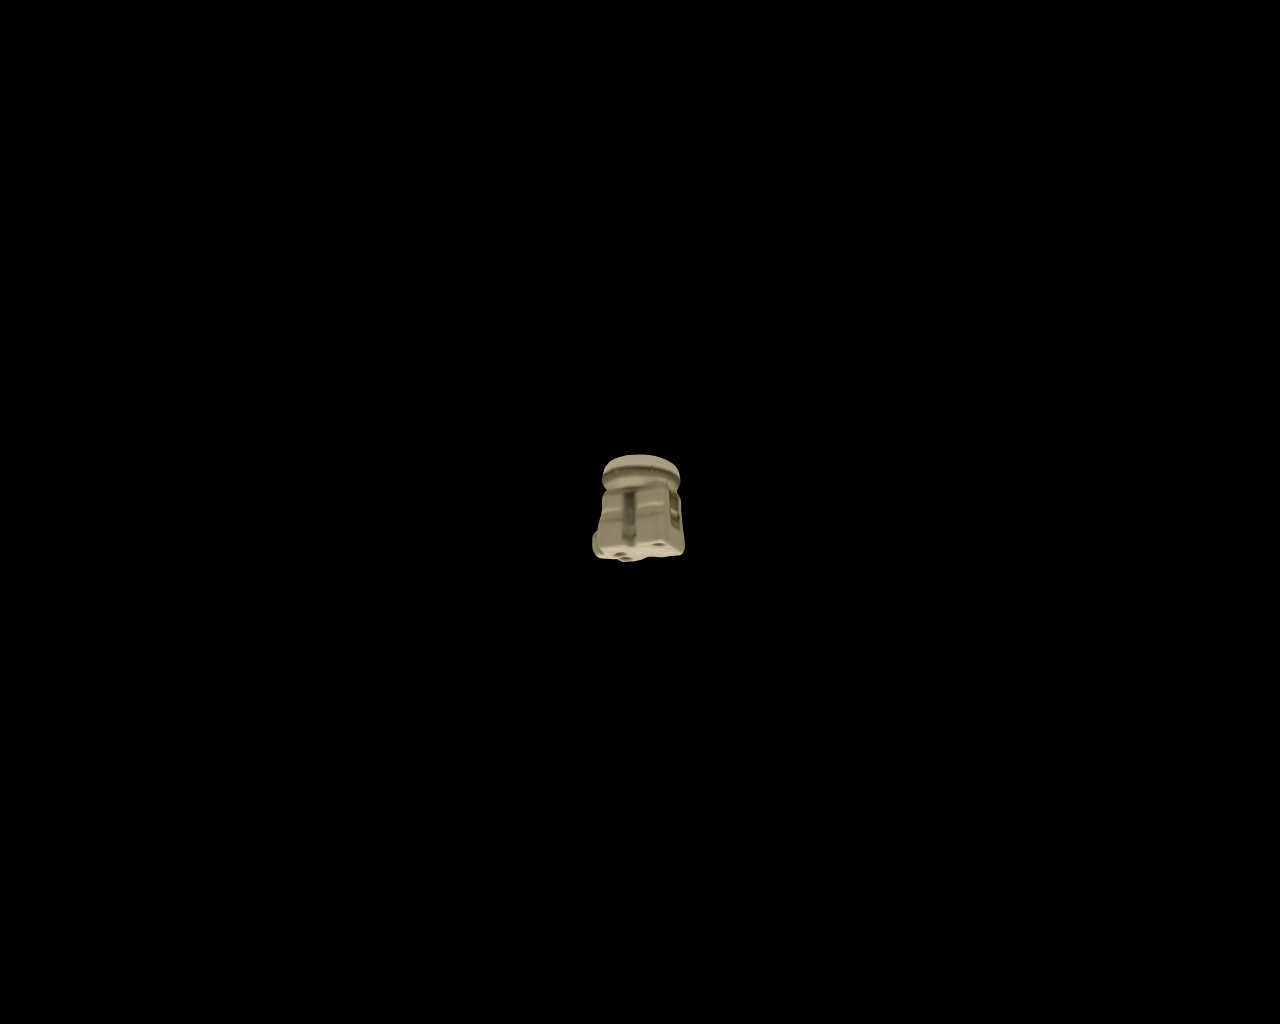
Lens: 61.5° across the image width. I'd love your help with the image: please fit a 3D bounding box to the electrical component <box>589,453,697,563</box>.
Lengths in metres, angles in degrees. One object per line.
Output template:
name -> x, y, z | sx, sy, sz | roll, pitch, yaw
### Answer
electrical component -> 0.001, -0.003, 0.650 | 0.066, 0.055, 0.048 | -7, -19, 20
